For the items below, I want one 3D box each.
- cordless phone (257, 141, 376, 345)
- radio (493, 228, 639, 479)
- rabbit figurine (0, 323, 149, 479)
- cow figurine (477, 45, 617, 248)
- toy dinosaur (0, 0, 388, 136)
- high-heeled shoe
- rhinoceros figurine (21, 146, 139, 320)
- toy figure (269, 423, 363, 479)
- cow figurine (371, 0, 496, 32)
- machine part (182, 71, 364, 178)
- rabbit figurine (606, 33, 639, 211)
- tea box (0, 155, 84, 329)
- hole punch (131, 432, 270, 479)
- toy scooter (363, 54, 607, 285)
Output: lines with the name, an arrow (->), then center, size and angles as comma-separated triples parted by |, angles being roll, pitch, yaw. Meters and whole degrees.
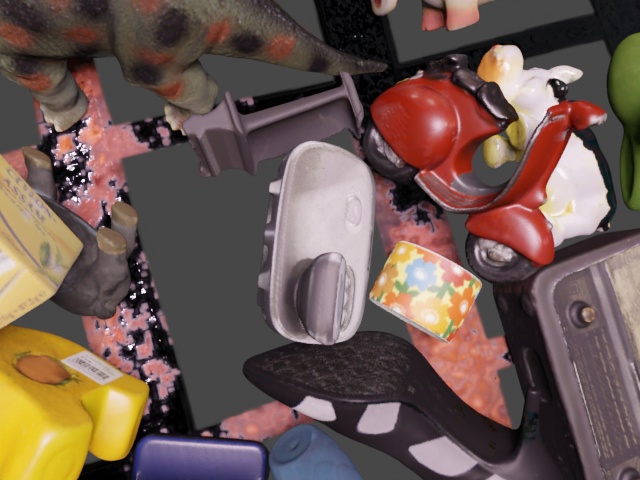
cordless phone -> 0.000, -0.002, 0.357 | 0.089, 0.184, 0.146 | 7, 85, -1
radio -> 0.234, 0.114, 0.425 | 0.131, 0.073, 0.229 | -15, 86, -8
rabbit figurine -> -0.226, 0.150, 0.358 | 0.162, 0.122, 0.173 | 25, 98, 0
cow figurine -> 0.189, -0.082, 0.441 | 0.098, 0.068, 0.167 | -13, 90, -12
toy dinosaur -> -0.139, -0.150, 0.353 | 0.405, 0.192, 0.131 | -8, 88, -5
high-heeled shoe -> 0.063, 0.157, 0.422 | 0.249, 0.086, 0.145 | 6, 116, 12
rhinoceros figurine -> -0.224, -0.006, 0.380 | 0.190, 0.073, 0.112 | 26, 110, -19
toy figure -> 0.021, 0.204, 0.399 | 0.154, 0.058, 0.064 | 56, 45, -14
cow figurine -> 0.100, -0.235, 0.423 | 0.195, 0.086, 0.127 | -22, 111, -6
machine part -> -0.032, -0.088, 0.416 | 0.139, 0.084, 0.039 | -18, 64, -8
rabbit figurine -> 0.301, -0.101, 0.424 | 0.121, 0.170, 0.158 | -15, 128, -5
tea box -> -0.243, 0.024, 0.312 | 0.170, 0.068, 0.098 | -28, 116, 6
hole punch -> -0.091, 0.209, 0.379 | 0.142, 0.092, 0.115 | 6, 88, -9
toy scooter -> 0.117, -0.069, 0.385 | 0.075, 0.135, 0.184 | -19, 62, -43
